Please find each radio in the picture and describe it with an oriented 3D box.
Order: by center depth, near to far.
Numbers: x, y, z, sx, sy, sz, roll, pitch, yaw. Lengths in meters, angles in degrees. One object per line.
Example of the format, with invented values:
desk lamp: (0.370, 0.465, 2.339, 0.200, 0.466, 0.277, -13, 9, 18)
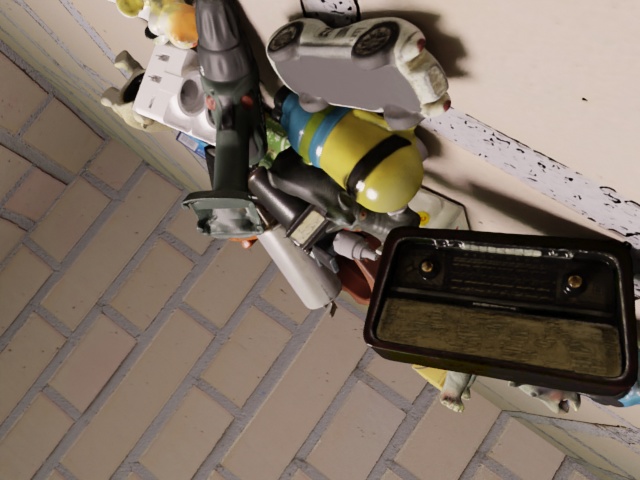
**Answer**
radio: (0.167, 0.062, 0.510, 0.230, 0.131, 0.073, 6, 159, 20)

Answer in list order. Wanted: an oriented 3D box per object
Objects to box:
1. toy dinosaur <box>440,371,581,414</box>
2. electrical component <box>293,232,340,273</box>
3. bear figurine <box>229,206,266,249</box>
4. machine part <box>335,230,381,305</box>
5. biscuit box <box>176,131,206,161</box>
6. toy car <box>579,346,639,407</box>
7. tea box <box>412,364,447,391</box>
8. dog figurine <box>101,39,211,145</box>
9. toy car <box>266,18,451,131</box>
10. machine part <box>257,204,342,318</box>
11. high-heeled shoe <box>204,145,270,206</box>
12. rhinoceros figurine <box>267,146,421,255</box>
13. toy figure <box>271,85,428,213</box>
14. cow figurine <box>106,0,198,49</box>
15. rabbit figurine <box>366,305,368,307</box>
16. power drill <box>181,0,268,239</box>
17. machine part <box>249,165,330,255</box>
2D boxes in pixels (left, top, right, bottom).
toy dinosaur: (0.214, 0.129, 0.858, 0.131, 0.192, 0.405, 21, -164, -46)
electrical component: (-0.002, -0.002, 0.790, 0.119, 0.048, 0.074, 33, 156, 44)
bear figurine: (-0.108, -0.046, 1.026, 0.132, 0.120, 0.196, -17, 172, 27)
machine part: (0.056, 0.009, 0.906, 0.201, 0.087, 0.201, 51, 163, -5)
biscuit box: (-0.196, -0.175, 1.092, 0.203, 0.059, 0.063, 35, -170, 17)
toy car: (0.302, 0.124, 0.625, 0.162, 0.103, 0.109, 18, 166, 30)
tea box: (0.255, 0.193, 0.975, 0.068, 0.169, 0.098, 30, 171, 44)
dog figurine: (-0.197, -0.182, 0.778, 0.121, 0.172, 0.190, -14, 144, 28)
toy car: (0.024, -0.143, 0.445, 0.202, 0.056, 0.073, 25, 160, 47)
machine part: (-0.034, 0.031, 0.903, 0.243, 0.079, 0.079, 56, 165, -22)
high-heeled shoe: (-0.106, -0.113, 0.866, 0.249, 0.145, 0.086, -118, 20, -58)
rhinoceros figurine: (0.030, -0.056, 0.621, 0.190, 0.073, 0.112, 30, -146, 17)
toy figure: (0.026, -0.098, 0.558, 0.180, 0.089, 0.082, 34, 172, 14)
cow figurine: (-0.202, -0.272, 0.593, 0.167, 0.068, 0.098, 42, 176, -17)
rabbit figurine: (0.170, 0.088, 1.053, 0.170, 0.121, 0.159, -4, 136, 49)
power drill: (-0.103, -0.117, 0.583, 0.086, 0.207, 0.231, -6, 156, -1)
machine part: (-0.048, -0.049, 0.735, 0.139, 0.084, 0.039, 39, -153, 3)
